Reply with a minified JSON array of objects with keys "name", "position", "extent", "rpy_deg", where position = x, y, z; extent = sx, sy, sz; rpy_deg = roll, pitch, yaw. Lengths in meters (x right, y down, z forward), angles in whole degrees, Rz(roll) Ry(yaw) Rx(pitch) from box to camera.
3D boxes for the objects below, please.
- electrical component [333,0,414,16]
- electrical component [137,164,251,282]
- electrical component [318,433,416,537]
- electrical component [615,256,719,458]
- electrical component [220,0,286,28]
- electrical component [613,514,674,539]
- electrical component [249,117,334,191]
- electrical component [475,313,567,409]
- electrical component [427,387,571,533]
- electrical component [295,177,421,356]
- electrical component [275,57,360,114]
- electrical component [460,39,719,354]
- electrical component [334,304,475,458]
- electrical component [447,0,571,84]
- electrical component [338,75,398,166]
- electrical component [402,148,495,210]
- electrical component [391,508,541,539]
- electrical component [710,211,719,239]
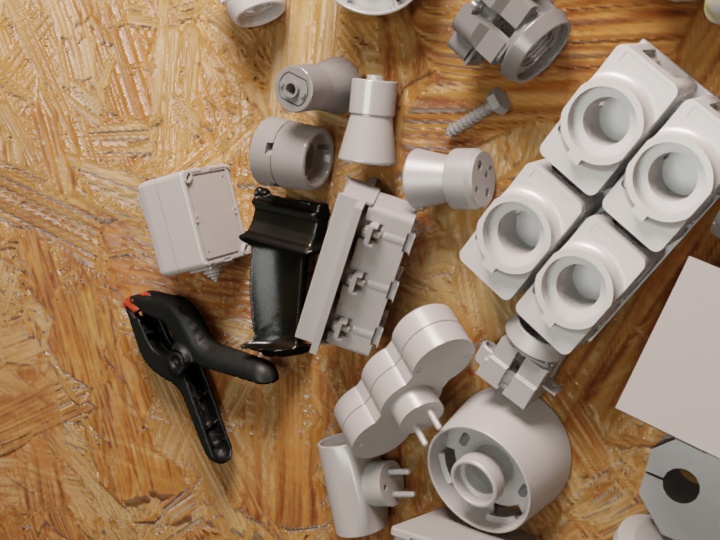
[{"name":"electrical component","position":[0.010,-0.232,0.763],"extent":[0.099,0.064,0.099],"rpy_deg":[9,114,21]},{"name":"electrical component","position":[-0.140,-0.035,0.907],"extent":[0.061,0.062,0.096],"rpy_deg":[-12,95,33]},{"name":"electrical component","position":[0.009,0.173,0.872],"extent":[0.079,0.043,0.077],"rpy_deg":[-8,97,33]},{"name":"electrical component","position":[0.268,0.081,0.655],"extent":[0.186,0.060,0.105],"rpy_deg":[26,88,25]},{"name":"electrical component","position":[-0.086,-0.224,0.841],"extent":[0.066,0.048,0.055],"rpy_deg":[-24,80,34]},{"name":"electrical component","position":[0.204,0.212,0.738],"extent":[0.080,0.080,0.051],"rpy_deg":[36,122,21]},{"name":"electrical component","position":[-0.052,-0.090,0.845],"extent":[0.047,0.055,0.055],"rpy_deg":[12,107,26]},{"name":"electrical component","position":[0.121,0.061,0.776],"extent":[0.066,0.048,0.055],"rpy_deg":[37,125,20]},{"name":"electrical component","position":[0.103,0.144,0.809],"extent":[0.099,0.064,0.099],"rpy_deg":[20,123,33]},{"name":"electrical component","position":[0.000,0.000,0.822],"extent":[0.063,0.078,0.121],"rpy_deg":[19,113,2]},{"name":"electrical component","position":[-0.034,-0.138,0.815],"extent":[0.044,0.065,0.044],"rpy_deg":[8,105,31]},{"name":"electrical component","position":[0.162,-0.046,0.717],"extent":[0.105,0.060,0.186],"rpy_deg":[44,120,16]},{"name":"electrical component","position":[0.039,0.098,0.816],"extent":[0.138,0.052,0.073],"rpy_deg":[-54,47,29]},{"name":"electrical component","position":[0.105,-0.164,0.728],"extent":[0.057,0.058,0.078],"rpy_deg":[47,121,18]},{"name":"electrical component","position":[0.008,-0.114,0.810],"extent":[0.044,0.044,0.065],"rpy_deg":[12,102,30]},{"name":"electrical component","position":[0.065,-0.066,0.782],"extent":[0.055,0.045,0.045],"rpy_deg":[3,102,31]},{"name":"electrical component","position":[0.077,0.220,0.808],"extent":[0.100,0.100,0.048],"rpy_deg":[10,93,30]},{"name":"electrical component","position":[0.256,-0.035,0.649],"extent":[0.051,0.080,0.080],"rpy_deg":[42,119,23]}]
